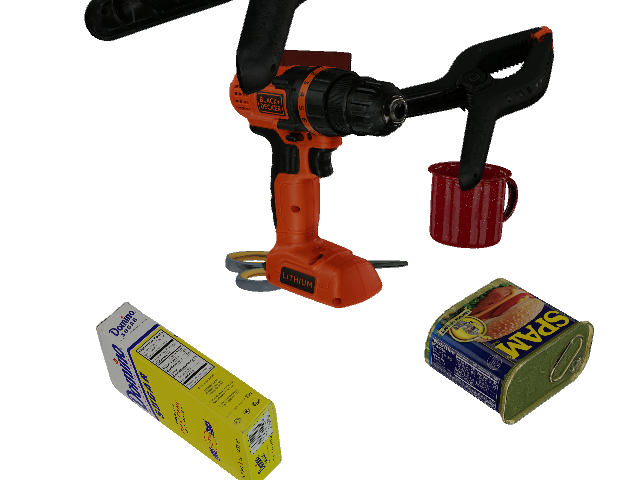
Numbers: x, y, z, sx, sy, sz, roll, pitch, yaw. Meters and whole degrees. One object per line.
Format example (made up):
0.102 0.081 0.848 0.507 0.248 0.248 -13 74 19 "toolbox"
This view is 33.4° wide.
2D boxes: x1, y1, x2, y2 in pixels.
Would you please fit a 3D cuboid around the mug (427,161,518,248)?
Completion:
0.176 -0.042 1.209 0.117 0.081 0.093 -9 19 -32 "mug"

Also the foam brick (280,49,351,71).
-0.010 -0.180 1.158 0.078 0.051 0.053 0 11 -15 "foam brick"

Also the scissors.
-0.007 0.035 1.161 0.202 0.016 0.096 4 22 5 "scissors"

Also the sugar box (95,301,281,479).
-0.115 0.134 0.925 0.176 0.093 0.048 27 53 27 "sugar box"

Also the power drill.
0.004 -0.046 0.844 0.057 0.188 0.185 -19 23 -35 "power drill"

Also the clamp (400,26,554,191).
0.144 -0.126 0.961 0.209 0.036 0.165 -32 46 -17 "clamp"

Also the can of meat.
0.142 0.080 0.813 0.101 0.057 0.084 -27 42 -33 "can of meat"

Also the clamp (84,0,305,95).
-0.025 -0.136 0.555 0.171 0.039 0.120 -40 56 -22 "clamp"
